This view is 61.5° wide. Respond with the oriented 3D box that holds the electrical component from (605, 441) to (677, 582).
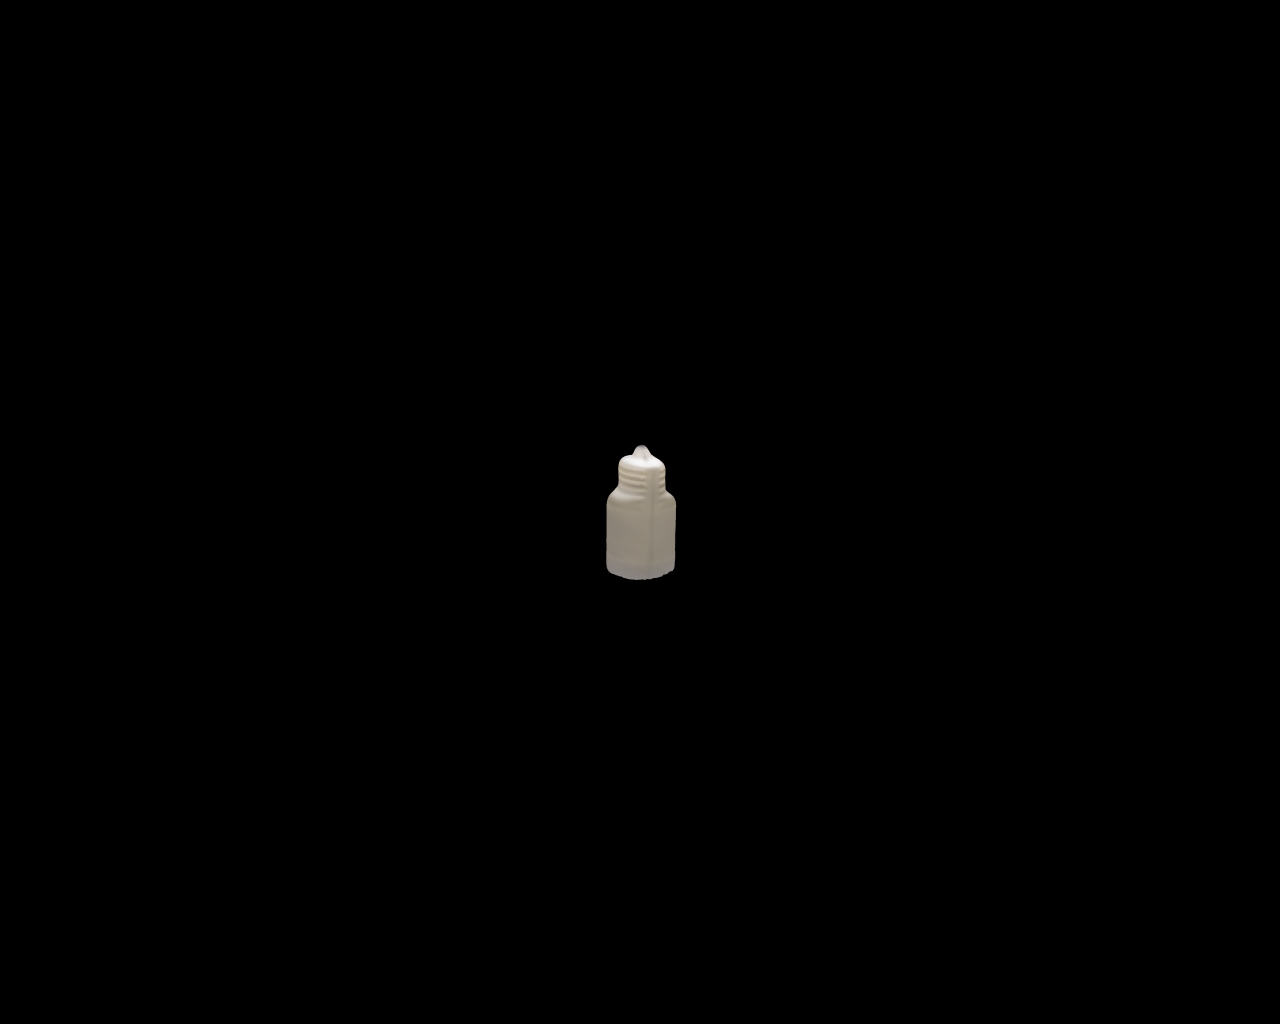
[{"bbox_3d":[0.001,-0.003,0.650,0.043,0.080,0.043,0,15,0],"label":"electrical component"}]
